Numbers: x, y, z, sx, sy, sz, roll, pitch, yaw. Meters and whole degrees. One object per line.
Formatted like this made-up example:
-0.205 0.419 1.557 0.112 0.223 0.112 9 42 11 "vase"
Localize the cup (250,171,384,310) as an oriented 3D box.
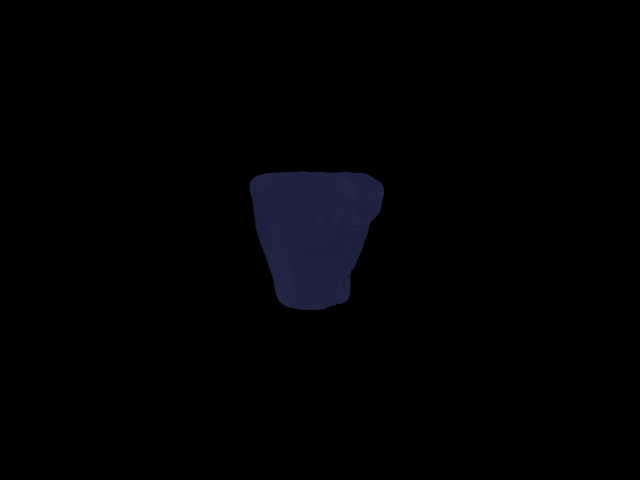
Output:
0.004 0.001 0.400 0.092 0.095 0.117 -2 3 -35 "cup"
